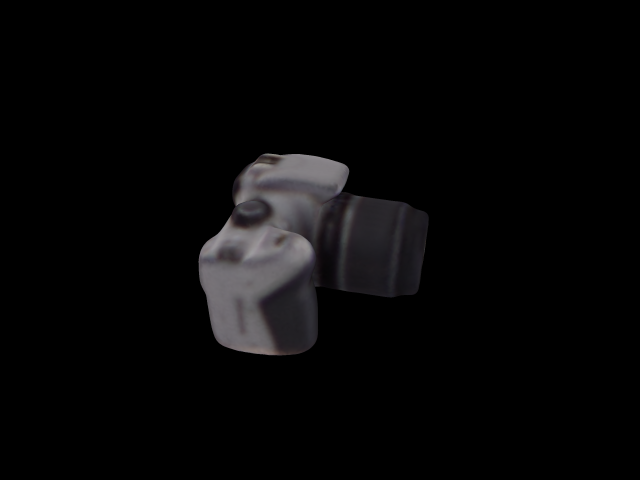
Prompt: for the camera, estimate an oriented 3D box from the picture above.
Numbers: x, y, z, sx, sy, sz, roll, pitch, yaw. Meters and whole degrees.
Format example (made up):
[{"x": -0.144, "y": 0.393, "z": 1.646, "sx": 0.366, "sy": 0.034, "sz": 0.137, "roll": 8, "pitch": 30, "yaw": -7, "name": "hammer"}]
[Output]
[{"x": 0.004, "y": 0.001, "z": 0.400, "sx": 0.136, "sy": 0.101, "sz": 0.143, "roll": 8, "pitch": 36, "yaw": 12, "name": "camera"}]
